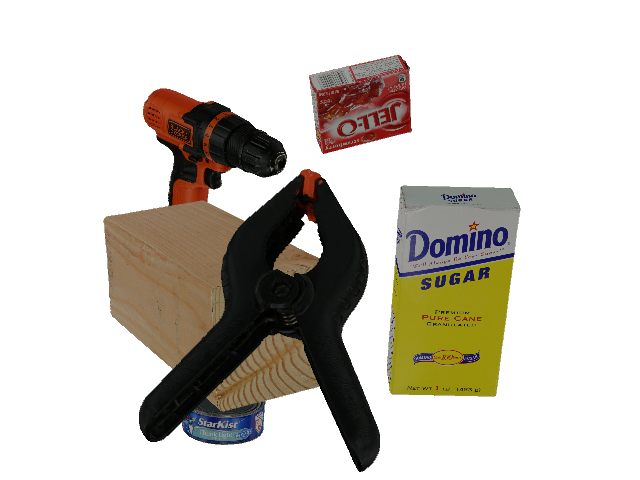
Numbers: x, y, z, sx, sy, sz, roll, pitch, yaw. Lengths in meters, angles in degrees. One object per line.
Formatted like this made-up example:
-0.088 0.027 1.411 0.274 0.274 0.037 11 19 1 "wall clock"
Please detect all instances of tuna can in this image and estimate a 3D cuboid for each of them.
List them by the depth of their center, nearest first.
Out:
-0.100 0.180 1.103 0.086 0.034 0.086 3 12 -1 "tuna can"

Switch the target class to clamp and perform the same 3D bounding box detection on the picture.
-0.010 0.041 0.556 0.120 0.171 0.039 16 -28 10 "clamp"

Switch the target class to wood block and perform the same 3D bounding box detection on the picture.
-0.081 0.040 0.790 0.090 0.090 0.206 -11 19 -29 "wood block"

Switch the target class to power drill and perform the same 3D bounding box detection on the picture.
-0.110 -0.051 1.107 0.185 0.188 0.057 28 37 34 "power drill"

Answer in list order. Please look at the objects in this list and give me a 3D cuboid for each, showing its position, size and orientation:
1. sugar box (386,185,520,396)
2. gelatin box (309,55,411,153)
0.106 0.044 0.875 0.093 0.176 0.048 1 28 -2 "sugar box"
0.038 -0.124 0.975 0.089 0.073 0.030 -14 46 -7 "gelatin box"
